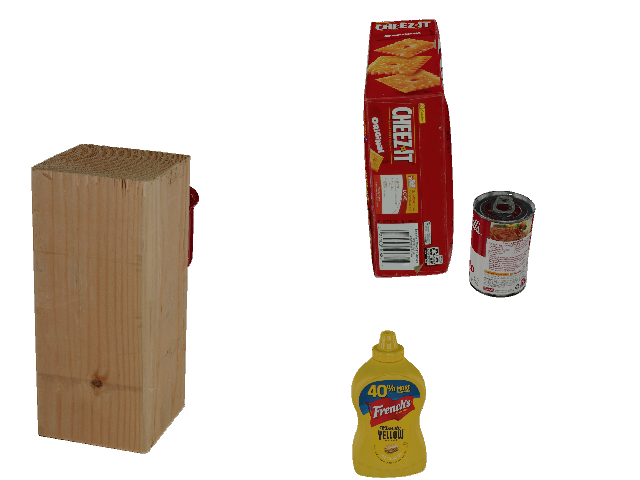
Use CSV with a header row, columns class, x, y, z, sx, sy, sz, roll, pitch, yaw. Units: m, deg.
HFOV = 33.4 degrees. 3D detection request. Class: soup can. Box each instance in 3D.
class,x,y,z,sx,sy,sz,roll,pitch,yaw
soup can,0.203,0.004,1.200,0.068,0.102,0.068,-1,32,0

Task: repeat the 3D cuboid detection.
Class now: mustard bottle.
class,x,y,z,sx,sy,sz,roll,pitch,yaw
mustard bottle,0.088,0.209,1.382,0.096,0.192,0.058,-2,14,-1

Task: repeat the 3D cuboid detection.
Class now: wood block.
class,x,y,z,sx,sy,sz,roll,pitch,yaw
wood block,-0.154,0.041,0.795,0.091,0.206,0.090,7,18,11

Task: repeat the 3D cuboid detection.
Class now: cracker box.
class,x,y,z,sx,sy,sz,roll,pitch,yaw
cracker box,0.079,-0.089,0.952,0.072,0.164,0.213,-2,27,6

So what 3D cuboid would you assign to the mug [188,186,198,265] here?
class,x,y,z,sx,sy,sz,roll,pitch,yaw
mug,-0.188,-0.017,1.182,0.093,0.081,0.117,-15,33,-33
